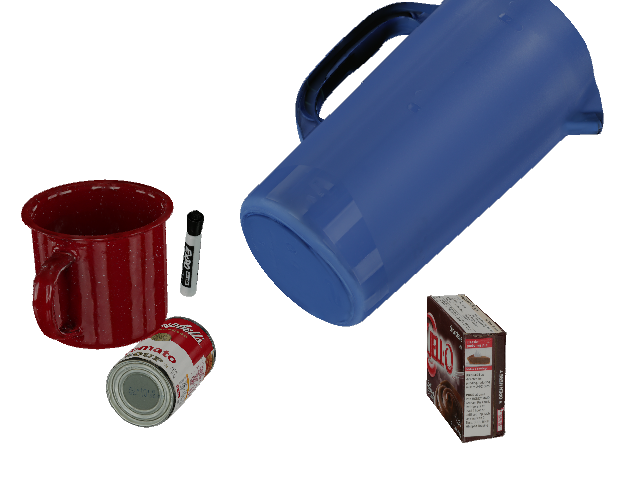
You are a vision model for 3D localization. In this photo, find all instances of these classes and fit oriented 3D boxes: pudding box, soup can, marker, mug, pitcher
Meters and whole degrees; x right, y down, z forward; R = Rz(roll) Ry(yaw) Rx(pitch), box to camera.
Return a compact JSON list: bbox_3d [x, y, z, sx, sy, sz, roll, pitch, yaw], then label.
[{"bbox_3d":[0.116,0.100,0.865,0.039,0.090,0.113,-4,13,-11],"label":"pudding box"},{"bbox_3d":[-0.145,0.119,0.976,0.068,0.068,0.102,0,17,16],"label":"soup can"},{"bbox_3d":[-0.144,0.014,1.197,0.020,0.121,0.020,7,41,-6],"label":"marker"},{"bbox_3d":[-0.142,0.021,0.667,0.093,0.081,0.117,8,26,14],"label":"mug"},{"bbox_3d":[0.056,-0.064,0.719,0.242,0.145,0.149,-43,18,-22],"label":"pitcher"}]
